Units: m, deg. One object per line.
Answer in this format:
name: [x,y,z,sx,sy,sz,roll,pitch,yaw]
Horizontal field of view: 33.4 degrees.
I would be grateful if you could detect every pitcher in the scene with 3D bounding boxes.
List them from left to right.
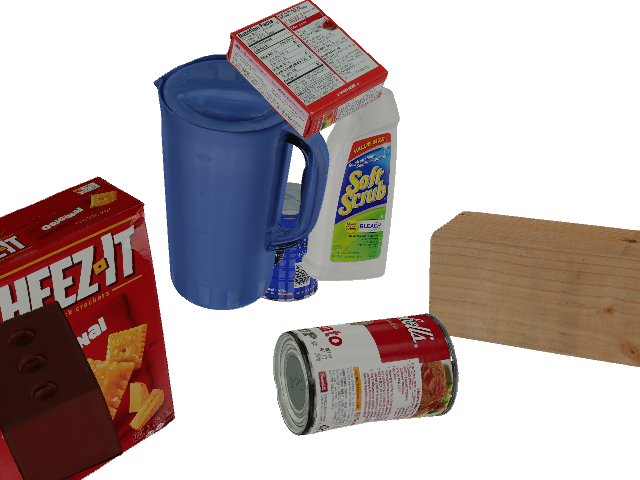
pitcher: [-0.085,-0.046,1.052,0.144,0.243,0.149,-7,42,-16]

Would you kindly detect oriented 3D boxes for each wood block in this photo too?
wood block: [0.202,0.037,0.890,0.206,0.090,0.090,8,18,26]

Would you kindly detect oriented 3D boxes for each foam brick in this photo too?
foam brick: [-0.146,0.082,0.563,0.053,0.051,0.078,-22,42,-18]

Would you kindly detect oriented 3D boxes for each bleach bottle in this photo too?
bleach bottle: [0.038,-0.081,1.251,0.102,0.251,0.068,-3,19,-20]

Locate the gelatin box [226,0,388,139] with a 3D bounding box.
gelatin box: [-0.010,-0.121,0.741,0.073,0.089,0.030,-32,-23,-30]

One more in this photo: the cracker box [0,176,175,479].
cracker box: [-0.201,0.083,0.812,0.072,0.214,0.163,26,41,38]

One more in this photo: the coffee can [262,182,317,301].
coffee can: [-0.051,0.001,1.507,0.103,0.140,0.103,3,24,-1]

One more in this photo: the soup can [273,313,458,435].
soup can: [0.028,0.086,0.689,0.102,0.068,0.069,-5,2,-21]
